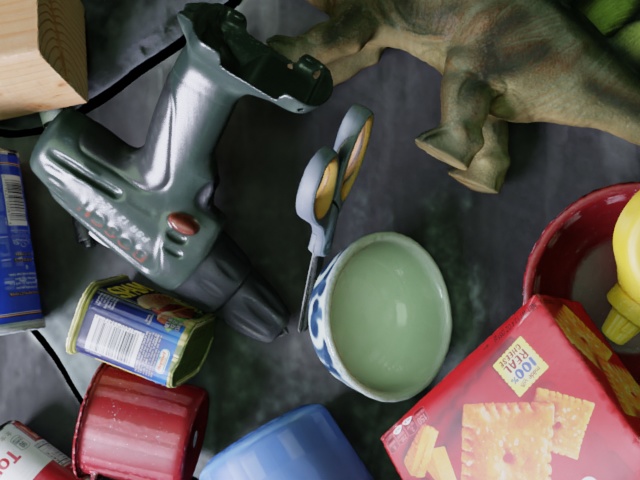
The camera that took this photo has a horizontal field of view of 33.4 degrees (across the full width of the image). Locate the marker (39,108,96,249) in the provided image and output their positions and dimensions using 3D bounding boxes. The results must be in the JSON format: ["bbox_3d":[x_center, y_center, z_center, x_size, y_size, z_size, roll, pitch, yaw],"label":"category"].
[{"bbox_3d":[-0.202,-0.052,0.859,0.020,0.020,0.121,-18,86,9],"label":"marker"}]

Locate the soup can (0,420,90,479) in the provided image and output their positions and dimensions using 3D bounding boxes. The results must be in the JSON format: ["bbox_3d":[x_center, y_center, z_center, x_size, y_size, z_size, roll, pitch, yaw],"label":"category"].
[{"bbox_3d":[-0.220,0.196,0.834,0.102,0.068,0.068,34,94,9],"label":"soup can"}]

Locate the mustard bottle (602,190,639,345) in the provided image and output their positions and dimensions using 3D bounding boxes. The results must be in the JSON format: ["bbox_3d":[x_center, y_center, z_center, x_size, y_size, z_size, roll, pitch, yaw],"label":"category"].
[{"bbox_3d":[0.249,-0.009,0.692,0.096,0.058,0.192,29,108,-16],"label":"mustard bottle"}]

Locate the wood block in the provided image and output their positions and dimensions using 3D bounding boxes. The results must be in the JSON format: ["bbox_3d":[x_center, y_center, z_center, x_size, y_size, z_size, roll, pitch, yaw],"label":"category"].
[{"bbox_3d":[-0.296,-0.144,0.832,0.206,0.090,0.091,-10,71,10],"label":"wood block"}]

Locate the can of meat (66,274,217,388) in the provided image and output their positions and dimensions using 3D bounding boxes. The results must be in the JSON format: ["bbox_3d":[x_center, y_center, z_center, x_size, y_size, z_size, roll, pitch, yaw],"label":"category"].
[{"bbox_3d":[-0.131,0.069,0.804,0.084,0.102,0.057,21,95,7],"label":"can of meat"}]

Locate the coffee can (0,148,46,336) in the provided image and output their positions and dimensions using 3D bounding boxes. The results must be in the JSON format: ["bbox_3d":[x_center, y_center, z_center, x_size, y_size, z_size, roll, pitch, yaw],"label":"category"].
[{"bbox_3d":[-0.275,0.008,0.828,0.103,0.102,0.140,-10,87,9],"label":"coffee can"}]

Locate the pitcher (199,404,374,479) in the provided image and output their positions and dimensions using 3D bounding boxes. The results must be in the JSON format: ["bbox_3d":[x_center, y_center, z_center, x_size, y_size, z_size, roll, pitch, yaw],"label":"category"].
[{"bbox_3d":[0.018,0.241,0.749,0.149,0.144,0.243,-38,76,28],"label":"pitcher"}]

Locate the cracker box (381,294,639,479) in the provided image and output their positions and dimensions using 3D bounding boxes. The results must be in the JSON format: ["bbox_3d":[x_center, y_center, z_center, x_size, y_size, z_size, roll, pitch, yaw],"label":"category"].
[{"bbox_3d":[0.153,0.168,0.686,0.164,0.072,0.214,-47,54,26],"label":"cracker box"}]

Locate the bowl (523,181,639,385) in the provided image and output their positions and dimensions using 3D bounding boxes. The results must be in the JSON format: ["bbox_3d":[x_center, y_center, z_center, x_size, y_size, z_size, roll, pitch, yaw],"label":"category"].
[{"bbox_3d":[0.226,0.040,0.765,0.162,0.055,0.162,0,89,9],"label":"bowl"}]

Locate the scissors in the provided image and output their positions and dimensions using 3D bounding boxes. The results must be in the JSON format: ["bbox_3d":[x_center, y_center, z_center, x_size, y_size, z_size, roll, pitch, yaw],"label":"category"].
[{"bbox_3d":[-0.005,0.001,0.749,0.016,0.096,0.202,26,117,15],"label":"scissors"}]

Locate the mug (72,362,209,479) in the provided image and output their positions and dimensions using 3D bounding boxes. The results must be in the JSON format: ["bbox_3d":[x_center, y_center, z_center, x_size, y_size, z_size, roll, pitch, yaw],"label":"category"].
[{"bbox_3d":[-0.135,0.154,0.804,0.081,0.093,0.117,12,64,5],"label":"mug"}]
